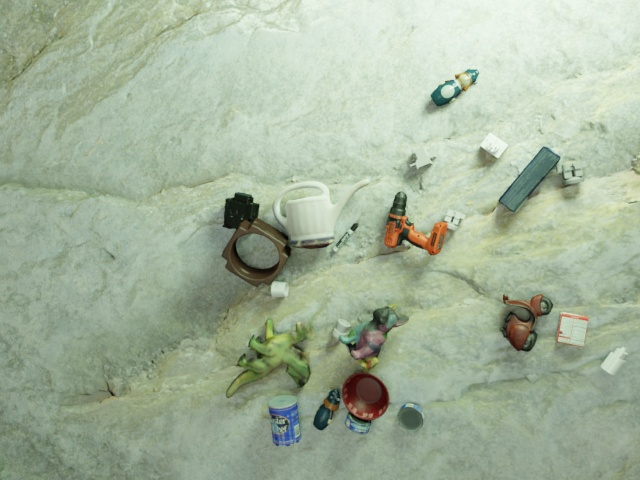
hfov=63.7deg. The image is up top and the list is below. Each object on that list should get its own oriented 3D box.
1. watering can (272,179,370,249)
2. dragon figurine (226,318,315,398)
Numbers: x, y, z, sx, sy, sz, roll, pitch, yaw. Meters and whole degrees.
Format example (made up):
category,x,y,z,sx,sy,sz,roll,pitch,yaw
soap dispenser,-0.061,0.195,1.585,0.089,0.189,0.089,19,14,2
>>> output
category,x,y,z,sx,sy,sz,roll,pitch,yaw
watering can,0.005,-0.085,1.689,0.347,0.224,0.104,-6,4,20
dragon figurine,-0.150,0.435,1.793,0.243,0.406,0.123,29,15,7
